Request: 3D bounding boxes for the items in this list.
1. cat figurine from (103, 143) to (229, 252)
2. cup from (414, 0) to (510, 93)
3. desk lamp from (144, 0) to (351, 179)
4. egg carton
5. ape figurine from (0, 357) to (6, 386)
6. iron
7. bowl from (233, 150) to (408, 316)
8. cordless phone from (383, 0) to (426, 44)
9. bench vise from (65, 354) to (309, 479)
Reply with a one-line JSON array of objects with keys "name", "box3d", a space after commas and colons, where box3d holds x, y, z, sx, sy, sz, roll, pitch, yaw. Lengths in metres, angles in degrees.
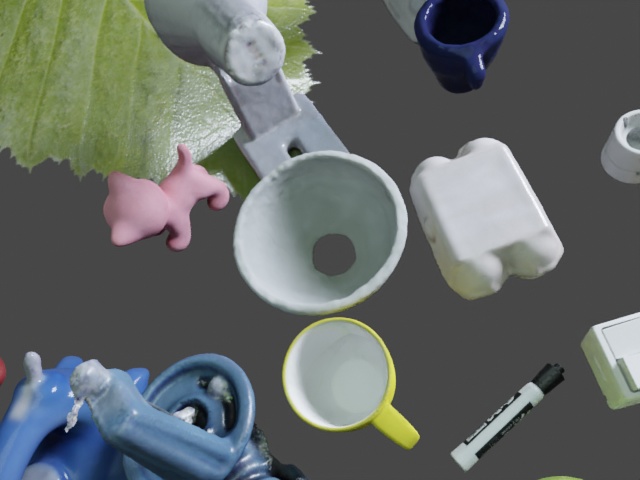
[{"name": "cat figurine", "box3d": [-0.170, -0.044, 0.598, 0.067, 0.118, 0.128, 33, 78, 25]}, {"name": "cup", "box3d": [0.150, -0.188, 0.594, 0.091, 0.095, 0.117, -13, 64, 9]}, {"name": "desk lamp", "box3d": [-0.069, -0.172, 0.576, 0.118, 0.214, 0.203, -34, 63, -2]}, {"name": "egg carton", "box3d": [0.148, -0.022, 0.534, 0.107, 0.069, 0.150, -22, 63, 4]}, {"name": "ape figurine", "box3d": [-0.372, 0.136, 0.583, 0.077, 0.092, 0.076, -14, 64, 8]}, {"name": "iron", "box3d": [-0.240, 0.222, 0.482, 0.118, 0.142, 0.258, 4, 68, 16]}, {"name": "bowl", "box3d": [0.005, 0.002, 0.557, 0.167, 0.075, 0.167, -5, 65, 12]}, {"name": "cordless phone", "box3d": [0.109, -0.320, 0.613, 0.094, 0.185, 0.147, -27, 62, 2]}, {"name": "bench vise", "box3d": [-0.079, 0.155, 0.428, 0.206, 0.220, 0.121, 24, 74, 23]}]
